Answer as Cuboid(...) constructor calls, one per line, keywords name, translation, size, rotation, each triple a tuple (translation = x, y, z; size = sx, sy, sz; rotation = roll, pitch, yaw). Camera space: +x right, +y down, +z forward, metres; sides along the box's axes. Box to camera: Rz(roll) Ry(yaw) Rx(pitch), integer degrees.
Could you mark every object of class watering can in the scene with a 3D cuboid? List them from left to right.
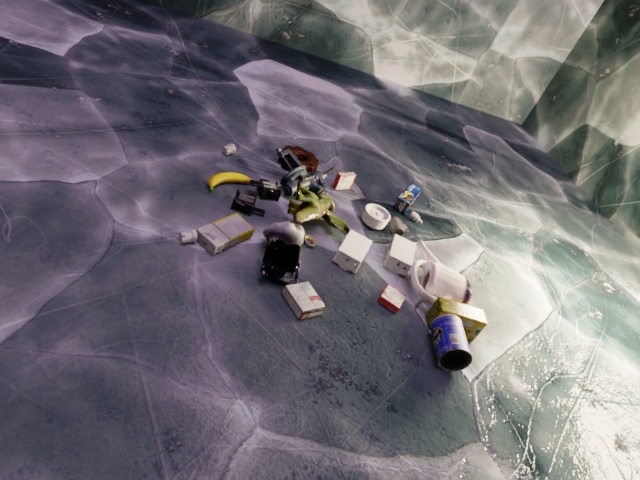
Cuboid(name="watering can", translation=(0.432, 0.127, 1.848), size=(0.224, 0.102, 0.355), rotation=(25, 34, -3))

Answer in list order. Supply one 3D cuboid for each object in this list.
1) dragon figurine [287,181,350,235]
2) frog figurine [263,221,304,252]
Cuboid(name="dragon figurine", translation=(0.006, -0.093, 1.843), size=(0.242, 0.120, 0.418), rotation=(25, 22, -13))
Cuboid(name="frog figurine", translation=(-0.116, -0.025, 1.694), size=(0.137, 0.120, 0.163), rotation=(-7, 37, 18))
